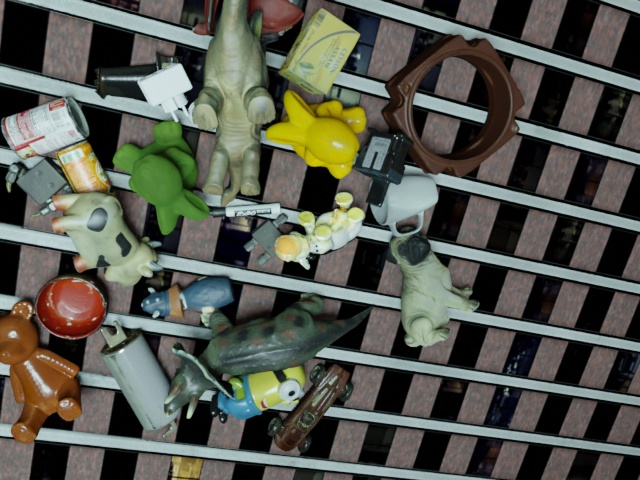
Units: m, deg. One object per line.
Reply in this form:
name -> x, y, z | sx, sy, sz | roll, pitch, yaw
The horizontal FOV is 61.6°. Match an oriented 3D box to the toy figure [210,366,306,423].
toy figure -> -0.113, 0.274, 0.993 | 0.180, 0.082, 0.089 | -20, 72, 4

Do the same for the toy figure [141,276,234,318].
toy figure -> -0.229, 0.103, 0.934 | 0.154, 0.064, 0.057 | -12, 122, -7

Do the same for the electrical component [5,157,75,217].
electrical component -> -0.444, -0.085, 0.854 | 0.078, 0.045, 0.102 | -32, 108, 2

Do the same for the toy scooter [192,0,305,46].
toy scooter -> -0.121, -0.354, 0.817 | 0.184, 0.075, 0.135 | 25, 103, -14

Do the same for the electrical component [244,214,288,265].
electrical component -> -0.086, -0.002, 0.949 | 0.094, 0.021, 0.063 | -41, 108, 3

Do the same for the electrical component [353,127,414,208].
electrical component -> 0.096, -0.117, 0.875 | 0.047, 0.075, 0.119 | 21, 93, -51

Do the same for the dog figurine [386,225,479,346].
dog figurine -> 0.170, 0.087, 0.989 | 0.190, 0.121, 0.172 | 42, 92, -3

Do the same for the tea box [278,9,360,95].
tea box -> -0.007, -0.276, 0.807 | 0.068, 0.170, 0.098 | 29, 101, -15

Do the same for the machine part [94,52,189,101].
machine part -> -0.280, -0.249, 0.840 | 0.139, 0.039, 0.084 | -8, 115, -9

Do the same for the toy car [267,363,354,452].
toy car -> -0.016, 0.328, 1.041 | 0.089, 0.053, 0.202 | 37, 98, -14

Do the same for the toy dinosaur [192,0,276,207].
toy dinosaur -> -0.119, -0.223, 0.758 | 0.105, 0.199, 0.470 | 5, 140, -11

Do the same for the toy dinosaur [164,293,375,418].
toy dinosaur -> -0.086, 0.178, 0.913 | 0.405, 0.192, 0.131 | -15, 110, -4

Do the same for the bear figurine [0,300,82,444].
bear figurine -> -0.485, 0.211, 0.891 | 0.120, 0.132, 0.195 | -25, 114, -5

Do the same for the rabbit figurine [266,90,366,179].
rabbit figurine -> 0.006, -0.169, 0.839 | 0.162, 0.173, 0.121 | 25, 104, -20

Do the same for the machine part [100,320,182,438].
machine part -> -0.315, 0.248, 0.954 | 0.079, 0.079, 0.243 | -24, 108, -2

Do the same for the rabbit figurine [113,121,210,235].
rabbit figurine -> -0.246, -0.088, 0.820 | 0.121, 0.170, 0.159 | -22, 107, -2

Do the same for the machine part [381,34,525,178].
machine part -> 0.224, -0.222, 0.905 | 0.201, 0.087, 0.200 | -38, 108, 4

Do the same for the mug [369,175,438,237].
mug -> 0.153, -0.065, 0.936 | 0.107, 0.081, 0.109 | -15, 81, -14

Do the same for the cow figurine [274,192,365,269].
cow figurine -> -0.004, -0.004, 0.919 | 0.167, 0.068, 0.098 | -29, 151, -19

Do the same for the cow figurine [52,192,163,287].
cow figurine -> -0.329, 0.003, 0.855 | 0.127, 0.086, 0.194 | -11, 139, -7
